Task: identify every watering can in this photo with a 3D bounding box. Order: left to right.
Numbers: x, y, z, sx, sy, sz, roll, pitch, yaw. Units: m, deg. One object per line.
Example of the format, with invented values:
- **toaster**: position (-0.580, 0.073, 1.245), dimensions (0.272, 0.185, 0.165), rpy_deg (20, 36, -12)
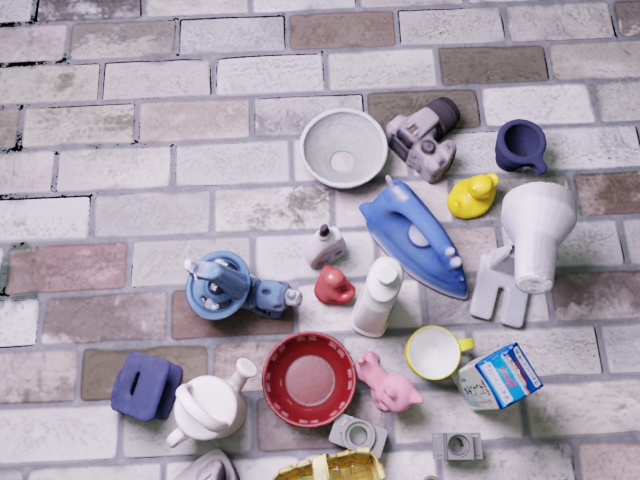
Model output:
- **watering can**: position (-0.176, 0.262, 0.917), dimensions (0.101, 0.194, 0.173), rpy_deg (23, 75, 7)

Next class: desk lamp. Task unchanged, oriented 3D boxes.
- **desk lamp**: position (0.347, 0.029, 0.974), dimensions (0.118, 0.213, 0.203), rpy_deg (14, 74, 5)

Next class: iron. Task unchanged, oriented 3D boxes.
- **iron**: position (0.188, -0.006, 1.023), dimensions (0.119, 0.141, 0.258), rpy_deg (-39, 77, -10)

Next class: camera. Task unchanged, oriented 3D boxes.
- **camera**: position (0.217, -0.208, 1.105), dimensions (0.137, 0.101, 0.143), rpy_deg (-41, 77, -11)

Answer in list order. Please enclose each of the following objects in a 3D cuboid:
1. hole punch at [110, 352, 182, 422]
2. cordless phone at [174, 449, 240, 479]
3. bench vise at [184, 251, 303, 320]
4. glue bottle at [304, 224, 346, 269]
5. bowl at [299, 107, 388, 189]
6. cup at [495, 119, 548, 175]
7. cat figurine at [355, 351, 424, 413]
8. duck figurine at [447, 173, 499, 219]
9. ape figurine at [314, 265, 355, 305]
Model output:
- **hole punch**: position (-0.302, 0.251, 0.974), dimensions (0.101, 0.091, 0.109), rpy_deg (13, 74, 4)
- **cordless phone**: position (-0.199, 0.399, 0.880), dimensions (0.148, 0.185, 0.094), rpy_deg (-40, 77, -11)
- **bench vise**: position (-0.138, 0.066, 0.962), dimensions (0.207, 0.220, 0.121), rpy_deg (-8, 73, -2)
- **glue bottle**: position (0.009, 0.004, 1.004), dimensions (0.078, 0.173, 0.037), rpy_deg (-25, 74, -7)
- **bowl**: position (0.045, -0.166, 1.107), dimensions (0.167, 0.075, 0.167), rpy_deg (0, 73, 0)
- **cup**: position (0.381, -0.161, 1.093), dimensions (0.092, 0.095, 0.117), rpy_deg (-33, 76, -9)
- **cat figurine**: position (0.109, 0.242, 0.961), dimensions (0.127, 0.118, 0.067), rpy_deg (43, 78, 12)
- **duck figurine**: position (0.291, -0.090, 1.077), dimensions (0.104, 0.086, 0.077), rpy_deg (-32, 76, -9)
- **ape figurine**: position (0.025, 0.077, 1.024), dimensions (0.076, 0.092, 0.078), rpy_deg (-18, 74, -5)
